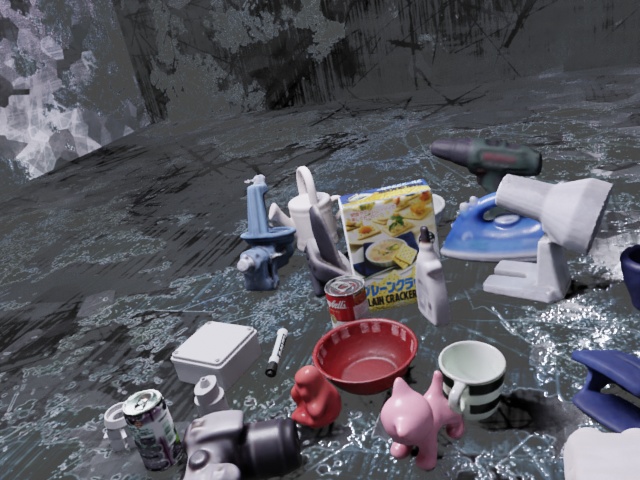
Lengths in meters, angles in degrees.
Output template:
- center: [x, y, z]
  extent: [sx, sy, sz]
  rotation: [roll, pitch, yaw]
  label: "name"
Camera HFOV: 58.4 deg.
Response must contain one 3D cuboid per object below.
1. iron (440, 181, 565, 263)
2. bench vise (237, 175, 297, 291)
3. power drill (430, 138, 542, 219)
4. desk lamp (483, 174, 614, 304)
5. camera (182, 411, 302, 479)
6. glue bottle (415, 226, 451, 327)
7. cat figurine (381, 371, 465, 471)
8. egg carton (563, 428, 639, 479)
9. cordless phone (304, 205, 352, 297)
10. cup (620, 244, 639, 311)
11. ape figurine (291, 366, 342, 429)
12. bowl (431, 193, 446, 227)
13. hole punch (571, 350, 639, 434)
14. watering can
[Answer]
- center: [0.362, -0.039, 1.131]
  extent: [0.257, 0.142, 0.119]
  rotation: [-4, 25, 16]
  label: "iron"
- center: [-0.114, -0.015, 1.203]
  extent: [0.121, 0.220, 0.207]
  rotation: [-10, 24, 4]
  label: "bench vise"
- center: [0.358, -0.121, 1.234]
  extent: [0.228, 0.209, 0.076]
  rotation: [0, 26, 25]
  label: "power drill"
- center: [0.378, -0.006, 0.961]
  extent: [0.202, 0.214, 0.118]
  rotation: [6, 30, 36]
  label: "desk lamp"
- center: [-0.095, 0.269, 0.707]
  extent: [0.137, 0.101, 0.143]
  rotation: [-12, 24, 1]
  label: "camera"
- center: [0.185, 0.056, 0.962]
  extent: [0.037, 0.173, 0.078]
  rotation: [-16, 24, -10]
  label: "glue bottle"
- center: [0.121, 0.214, 0.707]
  extent: [0.067, 0.118, 0.128]
  rotation: [11, 32, 41]
  label: "cat figurine"
- center: [0.308, 0.257, 0.584]
  extent: [0.107, 0.069, 0.150]
  rotation: [-4, 25, 16]
  label: "egg carton"
- center: [0.011, 0.004, 1.145]
  extent: [0.094, 0.185, 0.147]
  rotation: [-15, 24, -7]
  label: "cordless phone"
- center: [0.519, 0.069, 0.875]
  extent: [0.092, 0.095, 0.117]
  rotation: [-18, 24, -14]
  label: "cup"
- center: [-0.011, 0.215, 0.799]
  extent: [0.076, 0.092, 0.077]
  rotation: [-13, 24, -2]
  label: "ape figurine"
- center: [0.205, -0.045, 1.304]
  extent: [0.167, 0.075, 0.167]
  rotation: [-10, 24, 5]
  label: "bowl"
- center: [0.379, 0.174, 0.710]
  extent: [0.101, 0.091, 0.108]
  rotation: [-21, 25, -21]
  label: "hole punch"
- center: [-0.029, -0.073, 1.326]
  extent: [0.173, 0.194, 0.100]
  rotation: [-27, 28, -31]
  label: "watering can"
